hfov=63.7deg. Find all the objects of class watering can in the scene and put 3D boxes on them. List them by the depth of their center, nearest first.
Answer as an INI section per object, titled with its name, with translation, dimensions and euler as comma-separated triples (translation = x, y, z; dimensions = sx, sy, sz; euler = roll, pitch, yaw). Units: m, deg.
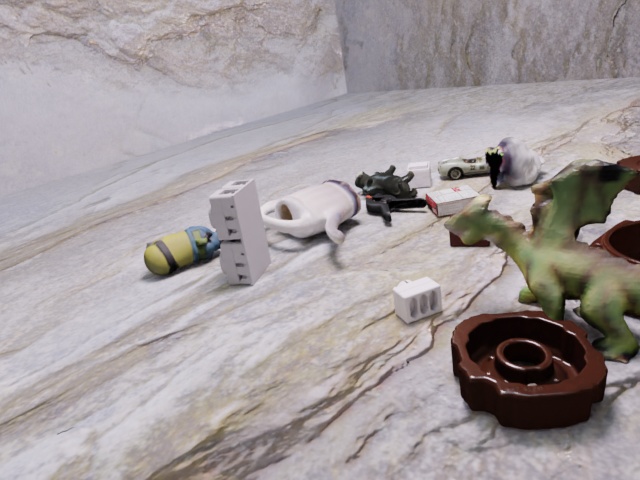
[watering can]
translation = 0.004, -0.059, 1.177
dimensions = 0.227, 0.102, 0.349
euler = -23, 25, -33

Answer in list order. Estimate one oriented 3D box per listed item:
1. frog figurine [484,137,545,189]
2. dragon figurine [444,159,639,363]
[frog figurine]
translation = 0.516, -0.201, 1.315
dimensions = 0.160, 0.120, 0.140
euler = -5, 52, -12
[dragon figurine]
translation = 0.361, 0.015, 0.679
dimensions = 0.410, 0.240, 0.123
euler = 6, 20, 39
